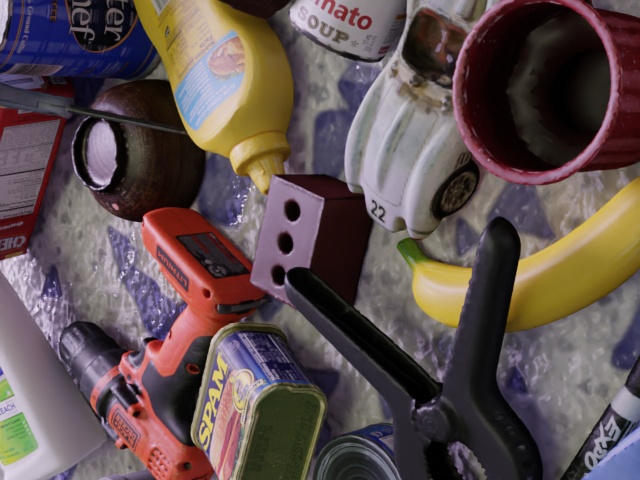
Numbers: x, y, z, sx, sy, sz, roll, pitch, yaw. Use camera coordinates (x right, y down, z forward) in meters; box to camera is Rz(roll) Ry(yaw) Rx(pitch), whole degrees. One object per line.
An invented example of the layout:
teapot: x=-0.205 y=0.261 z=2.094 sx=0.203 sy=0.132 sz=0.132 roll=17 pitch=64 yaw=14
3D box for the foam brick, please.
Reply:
foam brick: x=-0.005 y=0.001 z=0.687 sx=0.053 sy=0.051 sz=0.078 roll=26 pitch=-68 yaw=40

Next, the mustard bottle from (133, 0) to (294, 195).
mustard bottle: x=-0.065 y=-0.118 z=0.730 sx=0.096 sy=0.058 sz=0.192 roll=-37 pitch=-112 yaw=40

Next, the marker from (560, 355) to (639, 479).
marker: x=0.153 y=0.105 z=0.567 sx=0.020 sy=0.020 sz=0.121 roll=39 pitch=-61 yaw=28

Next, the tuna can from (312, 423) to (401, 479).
tuna can: x=0.035 y=0.162 z=0.676 sx=0.086 sy=0.033 sz=0.086 roll=5 pitch=-82 yaw=44

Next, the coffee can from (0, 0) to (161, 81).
coffee can: x=-0.196 y=-0.172 z=0.794 sx=0.103 sy=0.140 sz=0.103 roll=6 pitch=-82 yaw=44

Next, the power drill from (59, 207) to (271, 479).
power drill: x=-0.123 y=0.071 z=0.806 sx=0.185 sy=0.057 sz=0.188 roll=41 pitch=-57 yaw=30

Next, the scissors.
scissors: x=-0.197 y=-0.098 z=0.739 sx=0.202 sy=0.096 sz=0.016 roll=11 pitch=-92 yaw=17

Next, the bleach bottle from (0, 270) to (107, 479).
bleach bottle: x=-0.281 y=0.083 z=0.898 sx=0.103 sy=0.068 sz=0.251 roll=-27 pitch=-86 yaw=40

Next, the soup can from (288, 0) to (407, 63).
soup can: x=0.031 y=-0.165 z=0.627 sx=0.069 sy=0.068 sz=0.102 roll=44 pitch=-57 yaw=25

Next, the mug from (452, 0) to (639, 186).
mug: x=0.125 y=-0.086 z=0.534 sx=0.093 sy=0.081 sz=0.117 roll=-19 pitch=-99 yaw=43

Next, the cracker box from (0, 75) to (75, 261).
cracker box: x=-0.289 y=-0.106 z=0.917 sx=0.164 sy=0.071 sz=0.214 roll=57 pitch=-40 yaw=25

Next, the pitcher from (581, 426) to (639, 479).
pitcher: x=0.215 y=0.178 z=0.452 sx=0.145 sy=0.149 sz=0.243 roll=-40 pitch=-111 yaw=20

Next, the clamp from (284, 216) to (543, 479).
clamp: x=0.063 y=0.093 z=0.610 sx=0.165 sy=0.036 sz=0.210 roll=-5 pitch=-75 yaw=44

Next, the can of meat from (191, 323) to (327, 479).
can of meat: x=-0.041 y=0.119 z=0.711 sx=0.084 sy=0.057 sz=0.102 roll=45 pitch=-55 yaw=57

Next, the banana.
banana: x=0.117 y=0.013 z=0.581 sx=0.198 sy=0.037 sz=0.069 roll=-18 pitch=-96 yaw=43
